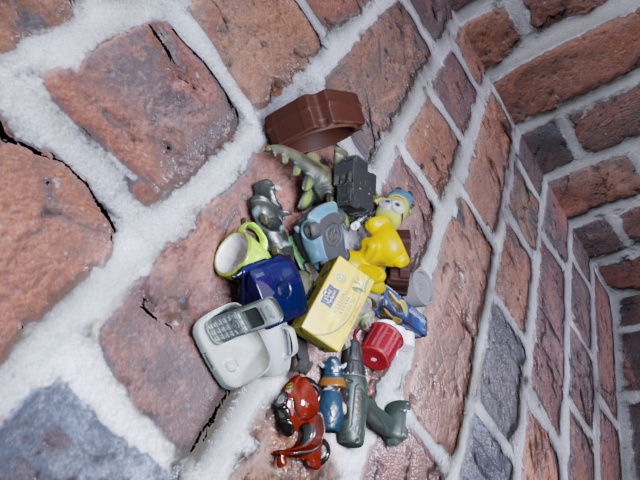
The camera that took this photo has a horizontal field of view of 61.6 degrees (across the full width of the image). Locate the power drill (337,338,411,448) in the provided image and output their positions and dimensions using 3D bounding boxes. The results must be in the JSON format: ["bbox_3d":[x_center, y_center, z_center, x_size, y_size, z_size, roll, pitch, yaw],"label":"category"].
[{"bbox_3d":[0.119,0.361,1.213,0.207,0.086,0.232,41,46,-36],"label":"power drill"}]

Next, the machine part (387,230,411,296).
[{"bbox_3d":[0.209,0.060,1.426,0.179,0.056,0.179,3,91,-82],"label":"machine part"}]

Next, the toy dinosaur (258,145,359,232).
[{"bbox_3d":[0.018,-0.125,1.297,0.470,0.105,0.198,36,47,-40],"label":"toy dinosaur"}]

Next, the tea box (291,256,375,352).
[{"bbox_3d":[0.025,0.129,1.077,0.098,0.068,0.169,35,66,-15],"label":"tea box"}]

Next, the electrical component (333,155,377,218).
[{"bbox_3d":[0.082,-0.128,1.257,0.114,0.058,0.134,20,69,-56],"label":"electrical component"}]

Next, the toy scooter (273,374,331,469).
[{"bbox_3d":[-0.045,0.356,1.021,0.135,0.075,0.183,-8,84,-53],"label":"toy scooter"}]

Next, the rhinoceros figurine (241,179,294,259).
[{"bbox_3d":[-0.103,-0.037,1.143,0.112,0.073,0.190,-8,80,-51],"label":"rhinoceros figurine"}]

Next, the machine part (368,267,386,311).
[{"bbox_3d":[0.121,0.094,1.350,0.079,0.079,0.243,44,43,-28],"label":"machine part"}]

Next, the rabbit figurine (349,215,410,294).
[{"bbox_3d":[0.116,0.048,1.284,0.121,0.173,0.162,80,-10,-62],"label":"rabbit figurine"}]

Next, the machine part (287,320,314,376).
[{"bbox_3d":[-0.046,0.210,1.087,0.084,0.039,0.139,45,14,-34],"label":"machine part"}]

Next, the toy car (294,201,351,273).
[{"bbox_3d":[-0.002,-0.004,1.186,0.109,0.103,0.161,-29,114,-38],"label":"toy car"}]

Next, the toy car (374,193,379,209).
[{"bbox_3d":[0.147,-0.102,1.494,0.201,0.056,0.073,53,40,-20],"label":"toy car"}]

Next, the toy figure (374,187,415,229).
[{"bbox_3d":[0.203,-0.083,1.435,0.180,0.082,0.089,-44,128,-61],"label":"toy figure"}]

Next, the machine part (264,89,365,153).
[{"bbox_3d":[-0.012,-0.270,1.262,0.201,0.201,0.087,-11,84,-53],"label":"machine part"}]

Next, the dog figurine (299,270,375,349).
[{"bbox_3d":[0.020,0.122,1.170,0.190,0.121,0.172,59,42,-11],"label":"dog figurine"}]

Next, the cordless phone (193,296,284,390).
[{"bbox_3d":[-0.118,0.171,0.931,0.089,0.184,0.146,-35,101,-56],"label":"cordless phone"}]

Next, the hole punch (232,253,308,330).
[{"bbox_3d":[-0.087,0.096,0.998,0.142,0.092,0.115,-17,117,-41],"label":"hole punch"}]

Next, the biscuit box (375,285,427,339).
[{"bbox_3d":[0.206,0.194,1.415,0.202,0.063,0.059,37,49,-34],"label":"biscuit box"}]

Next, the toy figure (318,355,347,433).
[{"bbox_3d":[0.022,0.322,1.130,0.064,0.058,0.154,16,61,-18],"label":"toy figure"}]

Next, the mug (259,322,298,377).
[{"bbox_3d":[-0.085,0.203,1.026,0.081,0.110,0.107,-20,100,-59],"label":"mug"}]
